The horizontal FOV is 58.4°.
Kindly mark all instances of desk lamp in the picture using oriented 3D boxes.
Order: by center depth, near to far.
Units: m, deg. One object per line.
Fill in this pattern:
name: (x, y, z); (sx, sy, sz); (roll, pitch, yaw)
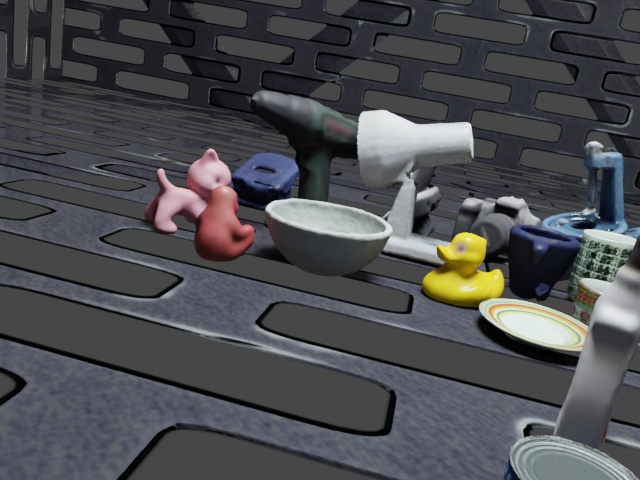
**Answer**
desk lamp: (0.145, -0.085, 0.885); (0.203, 0.213, 0.118); (14, 16, 13)

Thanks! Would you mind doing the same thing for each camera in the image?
camera: (0.293, -0.026, 0.979); (0.142, 0.101, 0.137); (20, 18, 32)

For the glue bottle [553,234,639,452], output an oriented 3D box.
glue bottle: (0.219, 0.077, 0.432); (0.037, 0.173, 0.078); (18, 18, 27)

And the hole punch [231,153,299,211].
hole punch: (-0.097, -0.107, 1.035); (0.108, 0.091, 0.101); (16, 17, 21)

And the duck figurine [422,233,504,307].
duck figurine: (0.187, 0.034, 0.727); (0.105, 0.086, 0.077); (7, 16, -11)

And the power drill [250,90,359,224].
power drill: (-0.023, -0.117, 0.897); (0.230, 0.208, 0.075); (-5, 22, -43)

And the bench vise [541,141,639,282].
bench vise: (0.438, -0.037, 0.891); (0.208, 0.220, 0.121); (2, 18, -28)

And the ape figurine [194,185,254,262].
ape figurine: (-0.122, -0.023, 0.718); (0.077, 0.092, 0.076); (17, 17, 23)

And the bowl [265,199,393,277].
bowl: (0.007, 0.003, 0.743); (0.167, 0.075, 0.167); (10, 16, -2)

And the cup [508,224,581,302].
cup: (0.289, 0.037, 0.767); (0.091, 0.095, 0.118); (16, 17, 21)

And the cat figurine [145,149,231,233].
cat figurine: (-0.179, -0.075, 0.819); (0.128, 0.118, 0.067); (-4, 21, -42)

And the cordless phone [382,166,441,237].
cordless phone: (0.173, -0.103, 1.019); (0.094, 0.185, 0.148); (14, 16, 12)
